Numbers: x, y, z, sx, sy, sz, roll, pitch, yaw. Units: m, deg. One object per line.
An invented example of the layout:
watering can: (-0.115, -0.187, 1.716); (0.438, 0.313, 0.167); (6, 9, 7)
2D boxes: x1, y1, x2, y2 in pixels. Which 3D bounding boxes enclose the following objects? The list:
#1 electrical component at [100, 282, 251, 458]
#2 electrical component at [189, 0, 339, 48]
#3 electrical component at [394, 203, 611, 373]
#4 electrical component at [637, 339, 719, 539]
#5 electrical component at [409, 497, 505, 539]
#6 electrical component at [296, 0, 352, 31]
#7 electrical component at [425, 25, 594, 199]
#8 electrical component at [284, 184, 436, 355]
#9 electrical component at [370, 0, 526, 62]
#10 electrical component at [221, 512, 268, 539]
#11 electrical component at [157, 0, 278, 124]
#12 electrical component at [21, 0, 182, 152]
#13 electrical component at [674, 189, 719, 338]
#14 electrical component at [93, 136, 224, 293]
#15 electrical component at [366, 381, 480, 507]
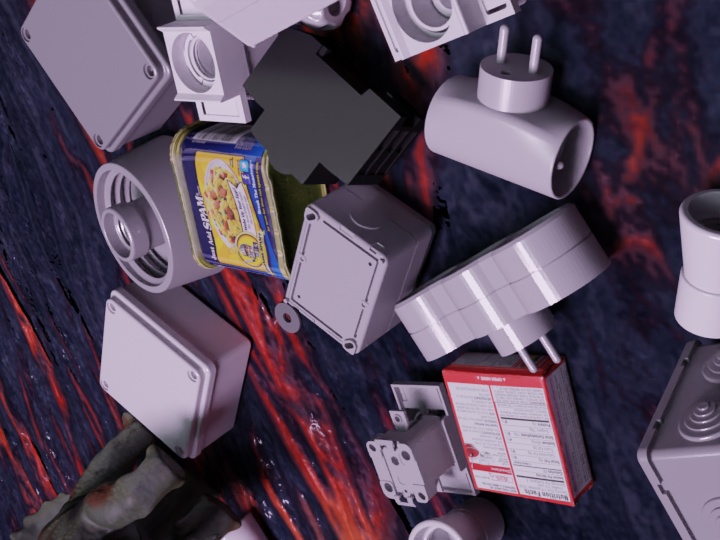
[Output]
electrical component: (-0.148, 0.074, 0.848); (0.109, 0.056, 0.108); (36, 134, 22)
electrical component: (-0.053, -0.168, 0.570); (0.096, 0.061, 0.061); (-21, 62, 27)
electrical component: (0.085, 0.023, 0.601); (0.138, 0.052, 0.073); (-32, 91, 48)
electrical component: (0.184, 0.090, 0.513); (0.048, 0.099, 0.099); (-14, 115, 42)
electrical component: (0.066, 0.173, 0.701); (0.044, 0.065, 0.044); (6, 102, 33)
electrical component: (-0.036, -0.158, 0.618); (0.061, 0.035, 0.035); (22, 128, 35)
electrical component: (0.078, -0.085, 0.548); (0.077, 0.044, 0.079); (25, 130, 30)
electrical component: (0.000, 0.000, 0.660); (0.062, 0.061, 0.096); (36, 134, 21)
electrical component: (0.031, -0.174, 0.523); (0.079, 0.063, 0.121); (-12, 106, 46)
electrical component: (-0.087, 0.243, 0.908); (0.065, 0.044, 0.044); (46, 137, 5)
electrical component: (-0.082, -0.133, 0.654); (0.042, 0.064, 0.081); (10, 121, 38)
electrical component: (-0.163, -0.154, 0.723); (0.108, 0.056, 0.109); (55, 138, 2)
electrical component: (0.172, 0.000, 0.515); (0.044, 0.044, 0.065); (23, 133, 32)
electrical component: (-0.148, -0.035, 0.768); (0.108, 0.060, 0.108); (31, 134, 37)
electrical component: (0.041, 0.114, 0.691); (0.042, 0.064, 0.081); (-4, 111, 46)
